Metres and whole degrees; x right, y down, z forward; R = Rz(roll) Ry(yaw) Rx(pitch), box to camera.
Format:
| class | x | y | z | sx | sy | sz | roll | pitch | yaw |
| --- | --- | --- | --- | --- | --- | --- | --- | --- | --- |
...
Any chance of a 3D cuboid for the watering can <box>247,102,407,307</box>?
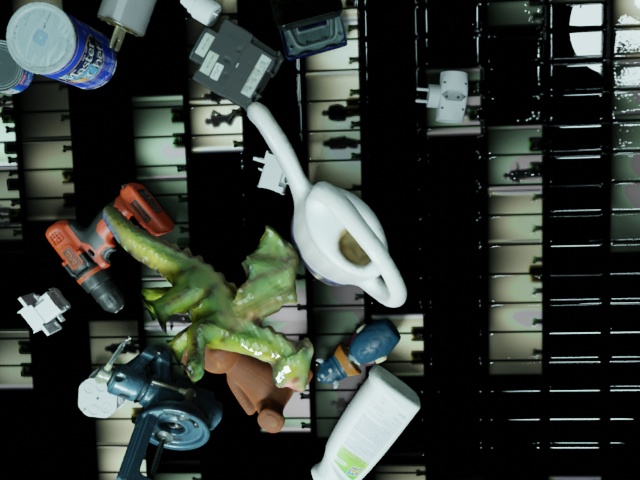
| class | x | y | z | sx | sy | sz | roll | pitch | yaw |
| --- | --- | --- | --- | --- | --- | --- | --- | --- | --- |
| watering can | 0.002 | -0.039 | 0.776 | 0.105 | 0.222 | 0.348 | -38 | 88 | -15 |

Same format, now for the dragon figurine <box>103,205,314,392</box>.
| class | x | y | z | sx | sy | sz | roll | pitch | yaw |
| --- | --- | --- | --- | --- | --- | --- | --- | --- | --- |
| dragon figurine | -0.151 | 0.066 | 0.807 | 0.245 | 0.120 | 0.414 | -27 | 77 | -19 |
